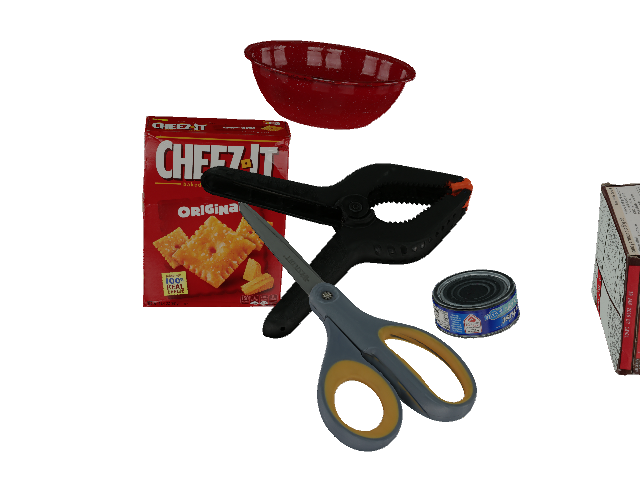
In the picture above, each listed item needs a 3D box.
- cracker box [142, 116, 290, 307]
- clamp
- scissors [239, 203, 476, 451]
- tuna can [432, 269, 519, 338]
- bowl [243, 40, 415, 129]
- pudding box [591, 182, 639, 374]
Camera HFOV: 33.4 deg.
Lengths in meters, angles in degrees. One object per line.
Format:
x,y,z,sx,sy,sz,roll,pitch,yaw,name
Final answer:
-0.122,-0.029,1.230,0.164,0.214,0.072,1,22,-8,cracker box
0.024,-0.006,0.825,0.209,0.164,0.036,-8,-37,-12,clamp
-0.003,0.050,0.620,0.202,0.016,0.096,33,52,25,scissors
0.156,0.062,1.074,0.086,0.034,0.086,-9,24,4,tuna can
0.006,-0.144,1.001,0.162,0.055,0.162,7,22,-3,bowl
0.210,0.023,0.713,0.039,0.090,0.113,0,28,4,pudding box
